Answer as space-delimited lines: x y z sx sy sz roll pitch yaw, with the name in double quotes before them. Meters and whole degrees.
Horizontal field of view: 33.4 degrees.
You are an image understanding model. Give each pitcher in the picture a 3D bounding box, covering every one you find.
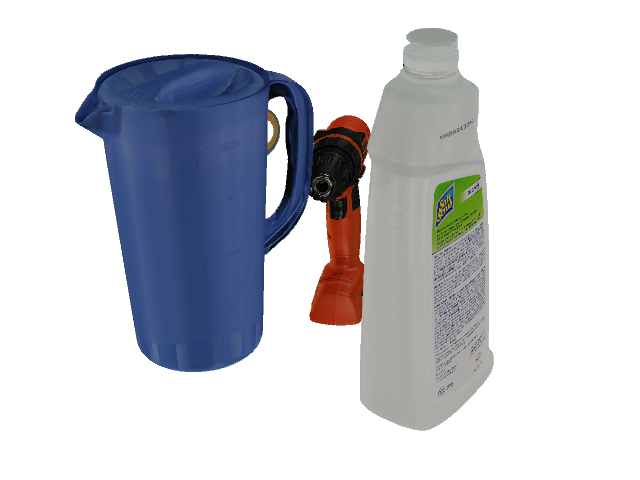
"pitcher" -0.094 -0.022 0.863 0.149 0.243 0.144 8 29 17

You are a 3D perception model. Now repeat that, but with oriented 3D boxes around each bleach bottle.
"bleach bottle" 0.069 -0.009 0.658 0.068 0.251 0.102 19 36 30

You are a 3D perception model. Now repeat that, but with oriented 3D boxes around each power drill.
"power drill" 0.018 -0.016 1.040 0.057 0.188 0.184 4 21 10

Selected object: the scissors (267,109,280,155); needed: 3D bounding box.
"scissors" -0.080 -0.068 1.226 0.096 0.202 0.016 -12 -6 -14
